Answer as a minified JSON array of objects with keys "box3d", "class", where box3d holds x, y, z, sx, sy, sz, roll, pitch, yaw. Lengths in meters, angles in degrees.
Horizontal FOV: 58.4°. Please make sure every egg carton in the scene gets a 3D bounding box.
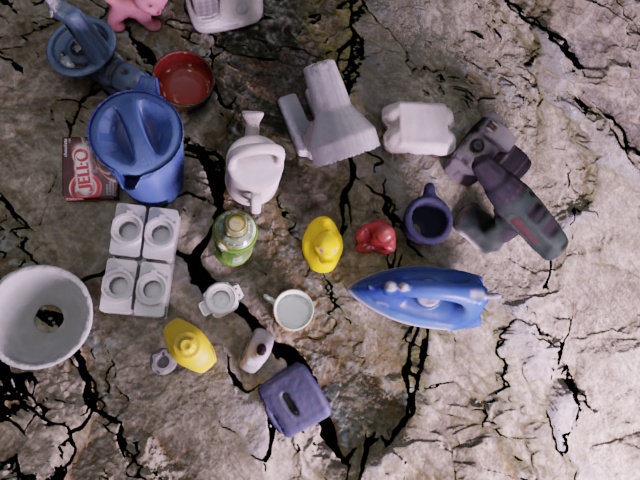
[{"box3d":[0.194,-0.218,1.128,0.150,0.069,0.107,-1,79,-11],"class":"egg carton"}]

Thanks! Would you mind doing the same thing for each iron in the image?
[{"box3d":[0.187,0.096,1.030,0.258,0.141,0.119,6,78,-9],"class":"iron"}]

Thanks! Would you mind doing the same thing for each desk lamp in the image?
[{"box3d":[0.009,-0.213,1.018,0.118,0.213,0.203,-21,84,-13],"class":"desk lamp"}]

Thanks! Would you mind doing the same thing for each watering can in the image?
[{"box3d":[-0.116,-0.137,0.991,0.101,0.194,0.173,-24,84,-14],"class":"watering can"}]

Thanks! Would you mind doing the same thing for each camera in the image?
[{"box3d":[0.342,-0.164,1.130,0.137,0.100,0.143,39,75,-1],"class":"camera"}]

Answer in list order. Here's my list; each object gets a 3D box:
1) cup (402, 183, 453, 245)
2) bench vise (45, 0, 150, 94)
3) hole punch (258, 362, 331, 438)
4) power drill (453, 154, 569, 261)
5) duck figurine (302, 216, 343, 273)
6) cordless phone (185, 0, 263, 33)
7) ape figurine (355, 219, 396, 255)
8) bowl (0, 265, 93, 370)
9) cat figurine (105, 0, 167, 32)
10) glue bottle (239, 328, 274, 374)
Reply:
[{"box3d":[0.192,-0.043,1.081,0.092,0.095,0.118,6,78,-9],"class":"cup"},{"box3d":[-0.369,-0.326,0.966,0.207,0.219,0.121,14,77,-7],"class":"bench vise"},{"box3d":[-0.045,0.276,0.978,0.101,0.091,0.108,-32,86,-14],"class":"hole punch"},{"box3d":[0.330,-0.046,1.049,0.229,0.208,0.076,40,75,-1],"class":"power drill"},{"box3d":[0.010,0.004,1.043,0.077,0.086,0.104,2,79,-10],"class":"duck figurine"},{"box3d":[-0.176,-0.469,1.048,0.148,0.185,0.094,-19,83,-13],"class":"cordless phone"},{"box3d":[0.111,-0.007,1.061,0.078,0.092,0.076,41,75,-1],"class":"ape figurine"},{"box3d":[-0.453,0.126,0.939,0.167,0.074,0.167,2,79,-10],"class":"bowl"},{"box3d":[-0.332,-0.441,1.048,0.128,0.117,0.067,-8,81,-12],"class":"cat figurine"},{"box3d":[-0.101,0.182,0.943,0.037,0.173,0.078,26,76,-4],"class":"glue bottle"}]
